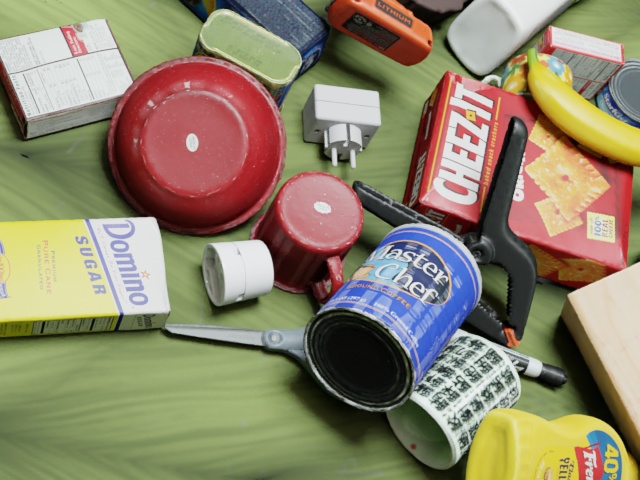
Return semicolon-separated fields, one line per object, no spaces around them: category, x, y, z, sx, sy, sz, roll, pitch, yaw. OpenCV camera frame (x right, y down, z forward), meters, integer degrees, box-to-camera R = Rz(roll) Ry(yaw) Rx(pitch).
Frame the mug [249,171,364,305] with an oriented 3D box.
mug;-0.006;0.001;0.955;0.093;0.082;0.117;-10;68;-22

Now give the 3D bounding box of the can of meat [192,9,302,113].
can of meat;-0.074;-0.160;1.011;0.102;0.084;0.057;28;59;-3

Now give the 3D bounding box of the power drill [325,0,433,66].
power drill;0.096;-0.269;1.052;0.184;0.057;0.187;25;68;-15

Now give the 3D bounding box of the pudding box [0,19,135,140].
pudding box;-0.234;-0.150;0.983;0.113;0.039;0.090;-19;73;-22

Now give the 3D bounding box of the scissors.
scissors;-0.030;0.105;0.936;0.201;0.016;0.096;-7;67;-20

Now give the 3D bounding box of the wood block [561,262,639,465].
wood block;0.309;0.132;0.970;0.090;0.091;0.206;-25;72;2

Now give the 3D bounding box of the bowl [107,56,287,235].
bowl;-0.109;-0.084;0.938;0.162;0.055;0.162;0;93;-4

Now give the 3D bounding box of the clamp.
clamp;0.148;-0.001;0.970;0.165;0.036;0.210;-28;106;14

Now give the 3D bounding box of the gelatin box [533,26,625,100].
gelatin box;0.268;-0.188;1.138;0.089;0.073;0.030;10;62;-13

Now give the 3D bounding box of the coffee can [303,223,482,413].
coffee can;0.064;0.063;0.908;0.103;0.103;0.140;41;44;4

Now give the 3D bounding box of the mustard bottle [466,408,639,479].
mustard bottle;0.213;0.199;0.922;0.191;0.058;0.096;10;89;-37

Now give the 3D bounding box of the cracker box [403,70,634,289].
cracker box;0.200;-0.058;1.055;0.213;0.072;0.164;19;60;-7

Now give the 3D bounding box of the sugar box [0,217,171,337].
sugar box;-0.219;0.031;0.895;0.176;0.048;0.093;-4;66;-18

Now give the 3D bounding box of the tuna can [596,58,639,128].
tuna can;0.347;-0.154;1.170;0.086;0.034;0.086;7;63;-14

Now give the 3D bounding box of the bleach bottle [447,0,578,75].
bleach bottle;0.251;-0.272;1.171;0.250;0.103;0.068;-36;87;-35

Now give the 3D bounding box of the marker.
marker;0.175;0.110;0.995;0.121;0.020;0.020;21;61;-7

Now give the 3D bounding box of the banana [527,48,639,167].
banana;0.276;-0.116;1.042;0.198;0.037;0.069;35;65;2
